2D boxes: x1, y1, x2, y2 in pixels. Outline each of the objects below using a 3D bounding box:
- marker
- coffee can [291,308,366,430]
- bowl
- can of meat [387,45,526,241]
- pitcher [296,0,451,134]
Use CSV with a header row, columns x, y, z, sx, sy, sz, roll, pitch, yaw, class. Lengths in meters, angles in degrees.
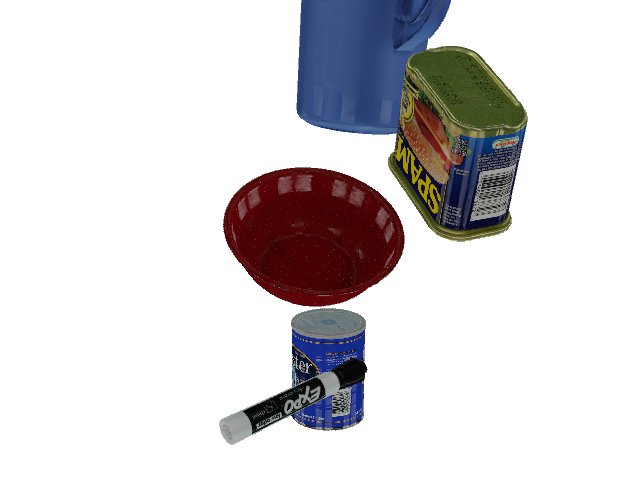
x,y,z,sx,sy,sz,roll,pitch,yaw,class
-0.016,0.111,0.756,0.120,0.020,0.020,-21,11,-31,marker
0.011,0.176,1.475,0.103,0.140,0.103,0,16,0,coffee can
-0.008,0.007,0.959,0.162,0.055,0.162,5,44,-5,bowl
0.087,-0.064,0.685,0.057,0.084,0.102,-10,42,-17,can of meat
0.049,-0.218,0.935,0.145,0.243,0.149,8,15,7,pitcher
